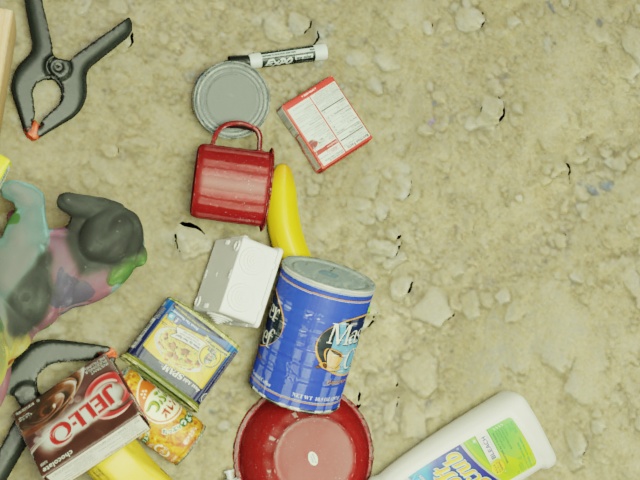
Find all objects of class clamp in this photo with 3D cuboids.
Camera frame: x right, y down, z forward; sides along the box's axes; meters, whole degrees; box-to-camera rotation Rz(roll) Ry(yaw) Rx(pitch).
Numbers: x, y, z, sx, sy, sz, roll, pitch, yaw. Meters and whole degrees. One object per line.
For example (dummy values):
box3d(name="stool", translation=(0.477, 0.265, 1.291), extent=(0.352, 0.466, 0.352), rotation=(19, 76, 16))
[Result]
box3d(name="clamp", translation=(-0.304, 0.175, 1.108), extent=(0.209, 0.036, 0.164), rotation=(-20, 89, -13))
box3d(name="clamp", translation=(-0.291, -0.194, 1.153), extent=(0.120, 0.039, 0.171), rotation=(28, 78, -9))

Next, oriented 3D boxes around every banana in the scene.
box3d(name="banana", translation=(-0.019, 0.013, 1.201), extent=(0.069, 0.037, 0.198), rotation=(-31, 93, -35))

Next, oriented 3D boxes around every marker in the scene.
box3d(name="marker", translation=(-0.050, -0.209, 1.225), extent=(0.121, 0.020, 0.020), rotation=(-10, 86, -15))

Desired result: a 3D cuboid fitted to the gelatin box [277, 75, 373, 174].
box3d(name="gelatin box", translation=(0.005, -0.132, 1.225), extent=(0.073, 0.030, 0.089), rotation=(-34, 92, -17))

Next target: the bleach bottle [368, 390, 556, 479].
box3d(name="bleach bottle", translation=(0.136, 0.271, 1.187), extent=(0.250, 0.068, 0.102), rotation=(-30, 97, -16))

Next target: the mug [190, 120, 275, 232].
box3d(name="mug", translation=(-0.095, -0.072, 1.160), extent=(0.081, 0.093, 0.117), rotation=(7, 95, -8))

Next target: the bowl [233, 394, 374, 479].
box3d(name="bowl", translation=(-0.011, 0.237, 1.164), extent=(0.162, 0.055, 0.162), rotation=(2, 83, -13))

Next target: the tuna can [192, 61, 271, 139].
box3d(name="tuna can", translation=(-0.100, -0.156, 1.189), extent=(0.086, 0.034, 0.086), rotation=(-2, 98, -12))

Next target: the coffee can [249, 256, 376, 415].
box3d(name="coffee can", translation=(-0.009, 0.099, 1.133), extent=(0.102, 0.103, 0.140), rotation=(14, 103, -12))

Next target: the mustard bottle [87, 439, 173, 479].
box3d(name="mustard bottle", translation=(-0.154, 0.281, 1.102), extent=(0.191, 0.096, 0.058), rotation=(45, 73, -5))

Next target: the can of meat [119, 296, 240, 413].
box3d(name="can of meat", translation=(-0.149, 0.121, 1.143), extent=(0.102, 0.057, 0.084), rotation=(38, 74, -7))

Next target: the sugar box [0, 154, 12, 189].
box3d(name="sugar box", translation=(-0.395, -0.075, 1.017), extent=(0.176, 0.048, 0.093), rotation=(27, 79, -10))

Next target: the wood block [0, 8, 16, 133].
box3d(name="wood block", translation=(-0.374, -0.134, 1.099), extent=(0.090, 0.090, 0.206), rotation=(8, 82, -13))

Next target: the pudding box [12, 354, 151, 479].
box3d(name="pudding box", translation=(-0.236, 0.179, 1.058), extent=(0.113, 0.039, 0.090), rotation=(-35, 49, -8))
